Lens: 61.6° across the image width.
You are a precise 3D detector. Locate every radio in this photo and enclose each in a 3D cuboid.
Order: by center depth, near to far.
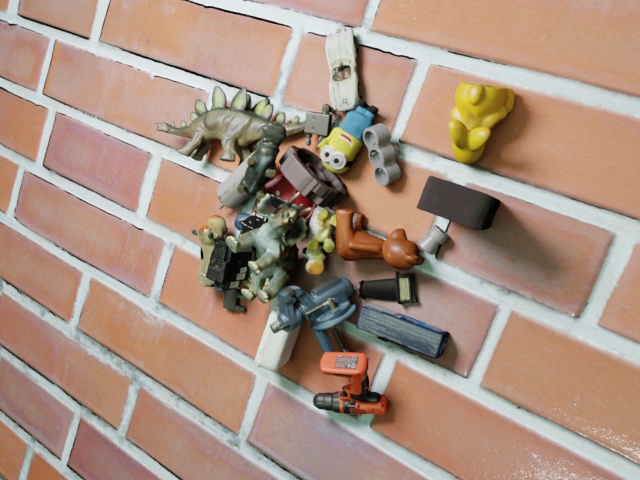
[{"bbox_3d":[0.286,-0.072,1.086,0.131,0.229,0.073,23,101,19],"label":"radio"}]

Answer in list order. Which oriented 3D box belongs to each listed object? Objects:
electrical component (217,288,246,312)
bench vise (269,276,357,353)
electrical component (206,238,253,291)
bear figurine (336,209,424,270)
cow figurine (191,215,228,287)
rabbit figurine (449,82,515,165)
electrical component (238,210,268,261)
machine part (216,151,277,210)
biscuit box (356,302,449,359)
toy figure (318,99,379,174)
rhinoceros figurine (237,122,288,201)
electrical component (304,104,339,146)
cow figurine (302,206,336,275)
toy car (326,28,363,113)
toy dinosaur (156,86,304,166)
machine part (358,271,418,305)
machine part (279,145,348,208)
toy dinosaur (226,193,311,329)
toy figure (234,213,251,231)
[{"bbox_3d":[-0.240,0.161,1.459,0.094,0.021,0.063,11,96,25],"label":"electrical component"},{"bbox_3d":[0.005,0.204,1.261,0.129,0.224,0.240,-8,110,60],"label":"bench vise"},{"bbox_3d":[-0.231,0.063,1.379,0.058,0.115,0.134,16,96,29],"label":"electrical component"},{"bbox_3d":[0.138,-0.001,1.220,0.196,0.120,0.132,2,88,24],"label":"bear figurine"},{"bbox_3d":[-0.285,0.030,1.421,0.086,0.127,0.194,11,98,22],"label":"cow figurine"},{"bbox_3d":[0.326,-0.235,1.120,0.122,0.162,0.173,17,116,12],"label":"rabbit figurine"},{"bbox_3d":[-0.163,-0.006,1.329,0.048,0.075,0.119,27,134,21],"label":"electrical component"},{"bbox_3d":[-0.190,-0.154,1.380,0.243,0.079,0.079,-38,75,36],"label":"machine part"},{"bbox_3d":[0.188,0.206,1.230,0.203,0.059,0.062,19,98,25],"label":"biscuit box"},{"bbox_3d":[0.073,-0.237,1.268,0.082,0.089,0.180,39,98,36],"label":"toy figure"},{"bbox_3d":[-0.130,-0.181,1.244,0.073,0.112,0.190,22,119,-8],"label":"rhinoceros figurine"},{"bbox_3d":[0.005,-0.279,1.309,0.078,0.045,0.102,7,108,19],"label":"electrical component"},{"bbox_3d":[-0.005,-0.003,1.310,0.068,0.098,0.167,14,102,-16],"label":"cow figurine"},{"bbox_3d":[0.056,-0.407,1.284,0.074,0.056,0.201,-5,89,26],"label":"toy car"},{"bbox_3d":[-0.216,-0.292,1.396,0.472,0.105,0.198,9,91,15],"label":"toy dinosaur"},{"bbox_3d":[0.156,0.114,1.258,0.139,0.039,0.084,-7,96,24],"label":"machine part"},{"bbox_3d":[-0.017,-0.147,1.266,0.056,0.179,0.179,-47,72,20],"label":"machine part"},{"bbox_3d":[-0.105,0.043,1.293,0.131,0.192,0.404,39,151,27],"label":"toy dinosaur"},{"bbox_3d":[-0.149,-0.027,1.391,0.155,0.058,0.064,22,145,20],"label":"toy figure"}]
